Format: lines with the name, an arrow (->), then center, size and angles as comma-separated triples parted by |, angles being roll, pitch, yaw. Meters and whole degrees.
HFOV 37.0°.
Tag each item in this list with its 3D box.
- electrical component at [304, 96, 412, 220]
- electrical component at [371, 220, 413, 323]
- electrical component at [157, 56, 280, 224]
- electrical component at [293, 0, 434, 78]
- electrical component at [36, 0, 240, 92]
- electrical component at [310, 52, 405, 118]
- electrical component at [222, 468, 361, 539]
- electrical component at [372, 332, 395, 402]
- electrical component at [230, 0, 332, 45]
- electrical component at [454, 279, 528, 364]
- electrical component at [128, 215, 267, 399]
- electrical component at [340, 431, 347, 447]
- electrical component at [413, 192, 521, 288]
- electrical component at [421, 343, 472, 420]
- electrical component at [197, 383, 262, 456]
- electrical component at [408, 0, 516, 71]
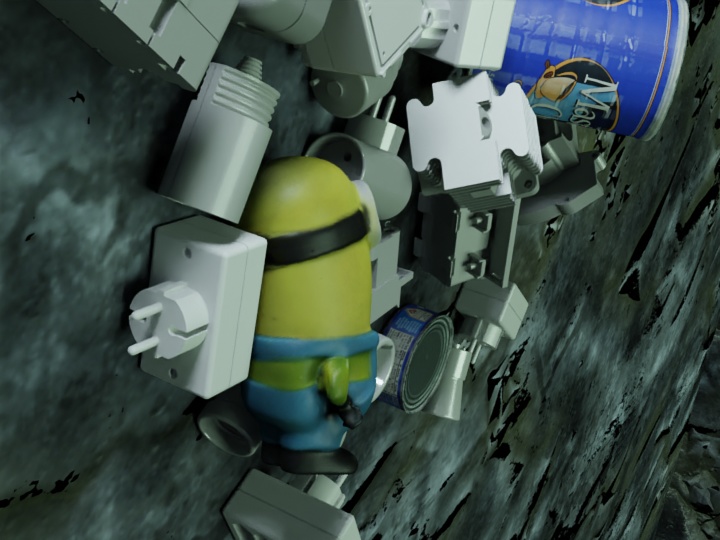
electrical component -> 0.004, -0.075, 0.682 | 0.077, 0.044, 0.079 | 13, 96, -65
electrical component -> 0.000, 0.000, 0.734 | 0.081, 0.042, 0.063 | -34, 134, -52
electrical component -> -0.068, -0.069, 0.543 | 0.043, 0.043, 0.081 | 22, 88, -65
electrical component -> -0.007, -0.162, 0.584 | 0.061, 0.061, 0.096 | -52, 142, -34
electrical component -> -0.094, -0.122, 0.442 | 0.055, 0.050, 0.089 | -66, 155, -8
electrical component -> 0.003, -0.122, 0.651 | 0.078, 0.040, 0.040 | -43, 144, -45
electrical component -> -0.035, 0.160, 0.729 | 0.075, 0.083, 0.047 | -54, 151, -30
electrical component -> -0.007, 0.064, 0.757 | 0.055, 0.047, 0.055 | -44, 145, -43
electrical component -> -0.041, -0.164, 0.514 | 0.059, 0.054, 0.095 | 12, 98, -65
electrical component -> 0.115, 0.049, 0.995 | 0.076, 0.047, 0.066 | -67, 155, -10
electrical component -> -0.093, 0.023, 0.555 | 0.076, 0.047, 0.083 | -24, 129, -57
electrical component -> -0.041, 0.096, 0.692 | 0.044, 0.065, 0.044 | -43, 144, -44
electrical component -> 0.084, -0.052, 0.835 | 0.063, 0.079, 0.121 | -18, 127, -33
electrical component -> 0.076, 0.097, 0.960 | 0.044, 0.044, 0.065 | 22, 83, -65
electrical component -> -0.071, 0.083, 0.655 | 0.046, 0.040, 0.040 | -58, 153, -35
electrical component -> 0.047, -0.161, 0.692 | 0.077, 0.066, 0.047 | -3, 114, -34
